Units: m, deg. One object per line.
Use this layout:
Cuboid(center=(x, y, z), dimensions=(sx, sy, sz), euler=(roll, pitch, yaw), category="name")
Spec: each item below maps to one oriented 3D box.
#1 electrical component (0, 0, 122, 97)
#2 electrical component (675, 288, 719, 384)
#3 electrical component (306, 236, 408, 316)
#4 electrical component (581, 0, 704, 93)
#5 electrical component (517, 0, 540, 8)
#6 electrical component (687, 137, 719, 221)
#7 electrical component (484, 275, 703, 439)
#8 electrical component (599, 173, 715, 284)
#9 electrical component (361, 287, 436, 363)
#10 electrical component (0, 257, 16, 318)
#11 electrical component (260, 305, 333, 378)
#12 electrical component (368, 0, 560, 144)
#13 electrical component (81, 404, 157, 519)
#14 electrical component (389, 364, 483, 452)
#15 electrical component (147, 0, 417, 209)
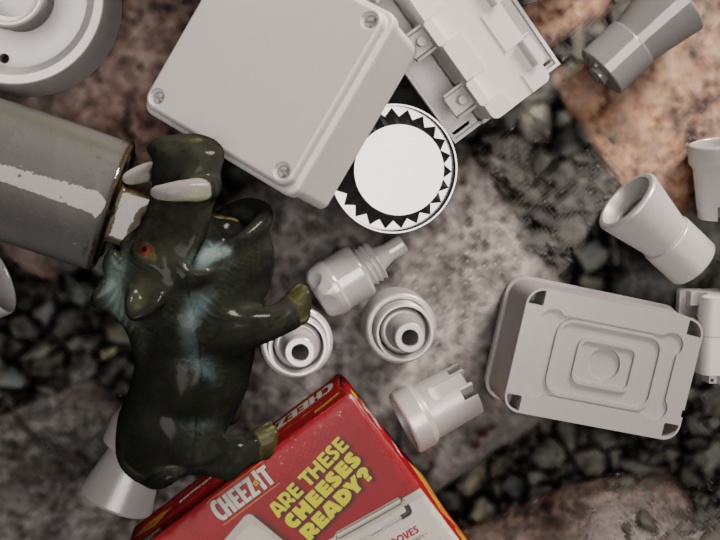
Cuboid(center=(-0.188, -0.150, 0.588), dimensions=(0.108, 0.060, 0.108), euler=(-1, 97, -7), category="electrical component")
Cuboid(center=(0.247, 0.042, 0.670), dimensions=(0.089, 0.050, 0.055), euler=(0, 96, -7), category="electrical component")
Cuboid(center=(0.000, 0.000, 0.643), dimensions=(0.061, 0.035, 0.035), euler=(-32, 100, -5), category="electrical component")
Cuboid(center=(0.166, -0.138, 0.643), dimensions=(0.065, 0.044, 0.044), euler=(-43, 100, 5), category="electrical component")
Cuboid(center=(0.113, -0.191, 0.611), dimensions=(0.066, 0.076, 0.047), euler=(-38, 100, -1), category="electrical component")
Cuboid(center=(0.224, -0.056, 0.661), dimensions=(0.040, 0.040, 0.046), euler=(-10, 104, -6), category="electrical component")
Cuboid(center=(0.139, 0.052, 0.655), dimensions=(0.113, 0.057, 0.078), euler=(11, 96, -8), category="electrical component")
Cuboid(center=(0.185, -0.022, 0.660), dimensions=(0.065, 0.044, 0.044), euler=(40, 91, -15), category="electrical component")
Cuboid(center=(0.024, 0.034, 0.636), dimensions=(0.043, 0.062, 0.043), euler=(-1, 97, -7), category="electrical component")
Cuboid(center=(-0.247, 0.002, 0.608), dimensions=(0.077, 0.044, 0.079), euler=(-21, 87, 3), category="electrical component")
Cuboid(center=(-0.037, 0.042, 0.629), dimensions=(0.043, 0.062, 0.043), euler=(-1, 97, -7), category="electrical component")
Cuboid(center=(0.053, -0.145, 0.617), dimensions=(0.079, 0.063, 0.121), euler=(-37, 100, -1), category="electrical component")
Cuboid(center=(-0.134, 0.112, 0.636), dimensions=(0.045, 0.045, 0.055), euler=(24, 93, -9), category="electrical component")
Cuboid(center=(0.047, 0.083, 0.657), dimensions=(0.046, 0.040, 0.040), euler=(-28, 99, -8), category="electrical component")
Cuboid(center=(-0.043, -0.106, 0.592), dimensions=(0.109, 0.056, 0.108), euler=(32, 93, 21), category="electrical component")
